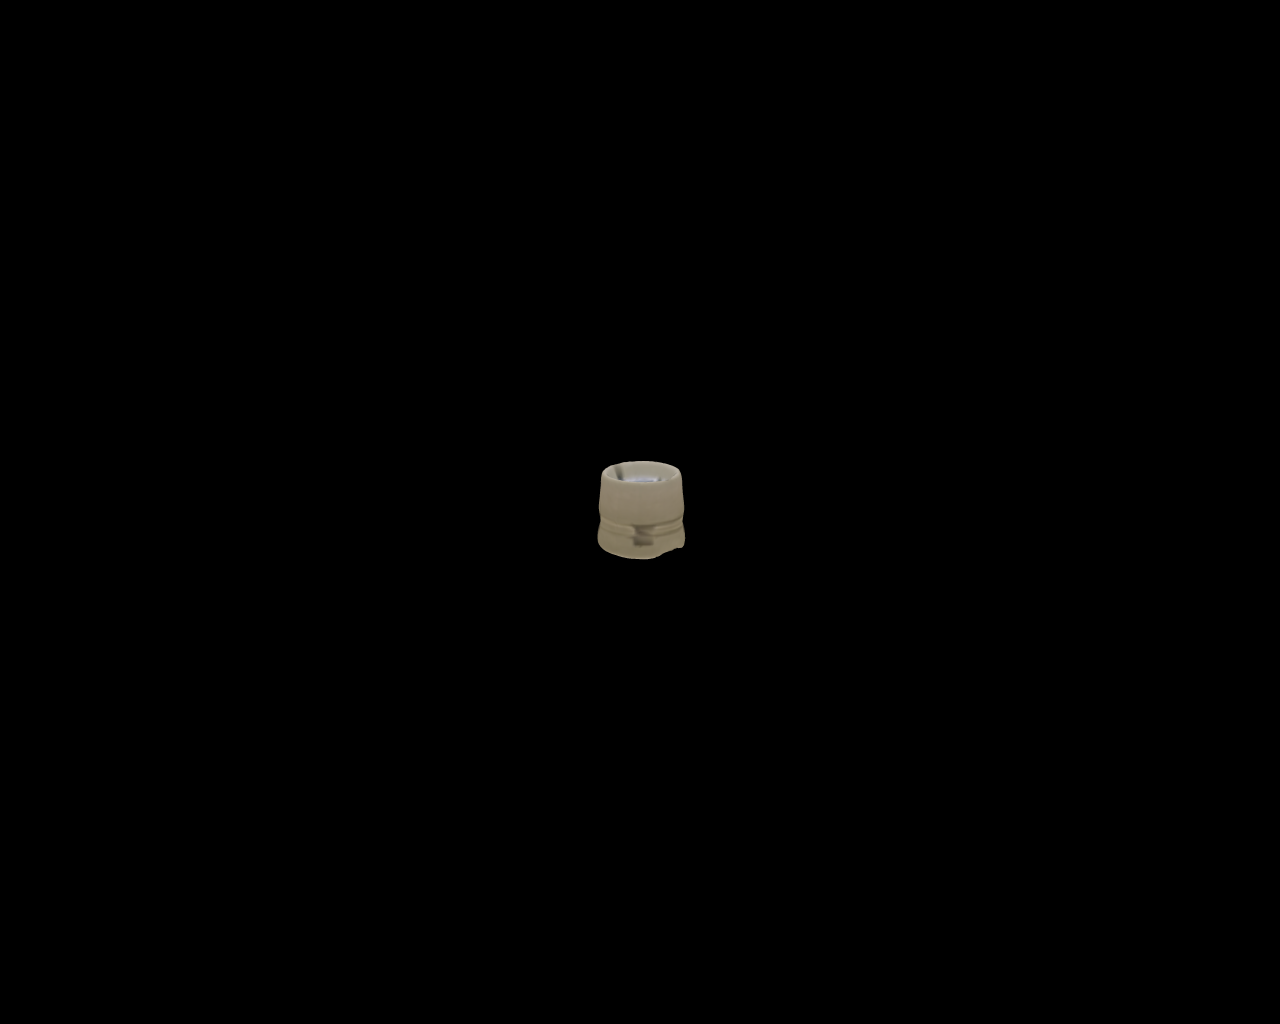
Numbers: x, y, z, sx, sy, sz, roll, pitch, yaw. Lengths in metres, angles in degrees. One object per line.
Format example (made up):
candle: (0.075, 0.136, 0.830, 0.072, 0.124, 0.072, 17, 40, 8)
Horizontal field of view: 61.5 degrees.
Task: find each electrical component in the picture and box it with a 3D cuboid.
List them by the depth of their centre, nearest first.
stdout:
electrical component: (0.001, -0.003, 0.650, 0.055, 0.047, 0.055, 0, 18, 0)
